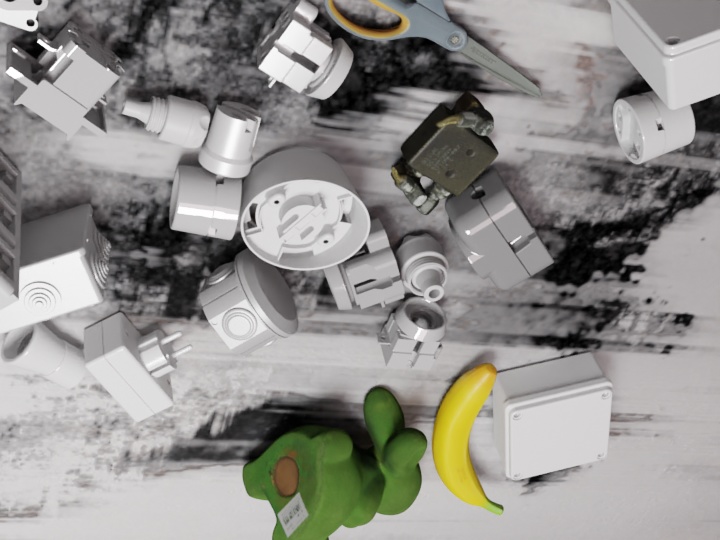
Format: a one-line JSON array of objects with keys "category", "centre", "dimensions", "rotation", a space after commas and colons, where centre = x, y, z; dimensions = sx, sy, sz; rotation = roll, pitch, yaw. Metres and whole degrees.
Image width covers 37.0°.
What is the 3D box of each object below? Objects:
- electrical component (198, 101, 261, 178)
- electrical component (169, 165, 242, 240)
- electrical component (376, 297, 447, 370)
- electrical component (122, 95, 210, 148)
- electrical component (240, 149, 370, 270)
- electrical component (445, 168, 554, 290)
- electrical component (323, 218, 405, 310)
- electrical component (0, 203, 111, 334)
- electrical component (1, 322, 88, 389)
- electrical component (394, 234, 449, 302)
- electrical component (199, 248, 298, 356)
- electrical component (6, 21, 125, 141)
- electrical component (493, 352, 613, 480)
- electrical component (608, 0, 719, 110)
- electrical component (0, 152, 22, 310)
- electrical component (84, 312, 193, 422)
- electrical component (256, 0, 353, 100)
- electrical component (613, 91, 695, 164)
[{"category": "electrical component", "centre": [-0.097, -0.099, 0.809], "dimensions": [0.040, 0.040, 0.046], "rotation": [8, 120, -22]}, {"category": "electrical component", "centre": [-0.120, -0.053, 0.830], "dimensions": [0.047, 0.055, 0.055], "rotation": [7, 126, -16]}, {"category": "electrical component", "centre": [0.049, 0.058, 0.973], "dimensions": [0.066, 0.048, 0.055], "rotation": [6, 133, -20]}, {"category": "electrical component", "centre": [-0.143, -0.112, 0.789], "dimensions": [0.061, 0.035, 0.035], "rotation": [13, 123, -22]}, {"category": "electrical component", "centre": [-0.046, -0.045, 0.850], "dimensions": [0.099, 0.064, 0.099], "rotation": [-8, 129, -10]}, {"category": "electrical component", "centre": [0.115, -0.031, 0.914], "dimensions": [0.059, 0.053, 0.095], "rotation": [-32, 129, 11]}, {"category": "electrical component", "centre": [0.000, 0.000, 0.904], "dimensions": [0.057, 0.058, 0.078], "rotation": [-20, 131, -3]}, {"category": "electrical component", "centre": [-0.239, -0.001, 0.810], "dimensions": [0.100, 0.099, 0.048], "rotation": [-18, 118, -1]}, {"category": "electrical component", "centre": [-0.260, 0.072, 0.900], "dimensions": [0.044, 0.044, 0.065], "rotation": [-37, 133, 15]}, {"category": "electrical component", "centre": [0.055, 0.001, 0.917], "dimensions": [0.043, 0.062, 0.043], "rotation": [-8, 129, -10]}, {"category": "electrical component", "centre": [-0.090, 0.027, 0.886], "dimensions": [0.051, 0.080, 0.080], "rotation": [-30, 130, 15]}, {"category": "electrical component", "centre": [-0.203, -0.134, 0.749], "dimensions": [0.064, 0.042, 0.081], "rotation": [-42, 127, 16]}, {"category": "electrical component", "centre": [0.191, 0.146, 1.076], "dimensions": [0.109, 0.056, 0.108], "rotation": [-12, 130, -6]}, {"category": "electrical component", "centre": [0.255, -0.183, 0.796], "dimensions": [0.109, 0.108, 0.056], "rotation": [-20, 133, 0]}, {"category": "electrical component", "centre": [-0.290, -0.025, 0.740], "dimensions": [0.089, 0.150, 0.061], "rotation": [-28, 131, 7]}, {"category": "electrical component", "centre": [-0.181, 0.075, 0.919], "dimensions": [0.076, 0.047, 0.083], "rotation": [-26, 130, 5]}, {"category": "electrical component", "centre": [-0.039, -0.155, 0.777], "dimensions": [0.055, 0.048, 0.066], "rotation": [30, 115, -24]}, {"category": "electrical component", "centre": [0.241, -0.120, 0.879], "dimensions": [0.047, 0.055, 0.055], "rotation": [-18, 131, -6]}]
